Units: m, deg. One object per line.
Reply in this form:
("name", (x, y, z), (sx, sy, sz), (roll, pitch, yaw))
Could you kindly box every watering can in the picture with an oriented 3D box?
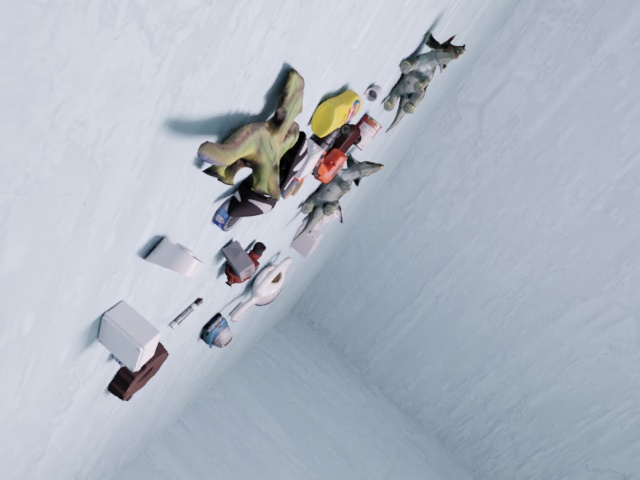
("watering can", (-0.232, 0.204, 2.019), (0.353, 0.104, 0.220), (-47, 172, -24))

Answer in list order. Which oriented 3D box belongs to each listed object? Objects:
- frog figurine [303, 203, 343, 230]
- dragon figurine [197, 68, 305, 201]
("frog figurine", (0.006, -0.103, 2.049), (0.160, 0.123, 0.137), (-13, 176, -5))
("dragon figurine", (-0.101, -0.203, 0.932), (0.408, 0.122, 0.244), (59, 54, -84))
